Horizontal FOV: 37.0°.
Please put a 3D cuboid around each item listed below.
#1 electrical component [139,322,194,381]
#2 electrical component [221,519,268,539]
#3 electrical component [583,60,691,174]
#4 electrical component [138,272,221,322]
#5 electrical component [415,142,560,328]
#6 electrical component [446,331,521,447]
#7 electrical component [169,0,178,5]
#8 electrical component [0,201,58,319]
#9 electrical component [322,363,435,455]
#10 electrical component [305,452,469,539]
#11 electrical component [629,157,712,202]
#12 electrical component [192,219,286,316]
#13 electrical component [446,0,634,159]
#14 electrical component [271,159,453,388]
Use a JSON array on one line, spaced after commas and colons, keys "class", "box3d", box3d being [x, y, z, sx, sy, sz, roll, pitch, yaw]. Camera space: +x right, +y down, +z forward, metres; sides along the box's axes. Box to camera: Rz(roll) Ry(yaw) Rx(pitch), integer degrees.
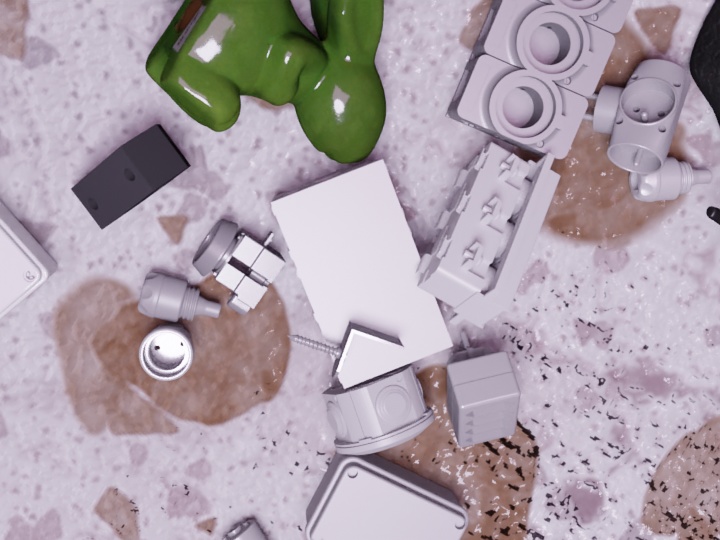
[{"class": "electrical component", "box3d": [-0.147, 0.060, 0.824, 0.040, 0.046, 0.040, -1, 97, -5]}, {"class": "electrical component", "box3d": [-0.083, 0.232, 0.855, 0.044, 0.044, 0.065, -33, 94, 0]}, {"class": "electrical component", "box3d": [0.205, -0.121, 0.827, 0.079, 0.044, 0.077, 15, 70, 23]}, {"class": "electrical component", "box3d": [-0.138, 0.024, 0.827, 0.061, 0.035, 0.035, 15, 96, -9]}, {"class": "electrical component", "box3d": [0.093, -0.029, 0.791, 0.063, 0.078, 0.121, 29, 63, -8]}, {"class": "electrical component", "box3d": [0.090, 0.085, 0.839, 0.047, 0.083, 0.075, -13, 60, -3]}, {"class": "electrical component", "box3d": [-0.154, -0.243, 0.783, 0.056, 0.050, 0.089, -41, 99, 1]}, {"class": "electrical component", "box3d": [-0.303, -0.005, 0.798, 0.109, 0.056, 0.108, -40, 99, 1]}, {"class": "electrical component", "box3d": [0.013, 0.107, 0.828, 0.080, 0.080, 0.051, -19, 93, -2]}, {"class": "electrical component", "box3d": [0.020, 0.197, 0.850, 0.113, 0.057, 0.078, 27, 94, -8]}, {"class": "electrical component", "box3d": [0.246, -0.072, 0.846, 0.061, 0.035, 0.035, -4, 98, -7]}, {"class": "electrical component", "box3d": [-0.094, -0.007, 0.821, 0.055, 0.048, 0.066, 34, 93, -16]}, {"class": "electrical component", "box3d": [0.138, -0.169, 0.811, 0.089, 0.061, 0.150, 22, 95, -7]}, {"class": "electrical component", "box3d": [0.000, 0.000, 0.821, 0.089, 0.061, 0.150, -21, 99, -2]}]
